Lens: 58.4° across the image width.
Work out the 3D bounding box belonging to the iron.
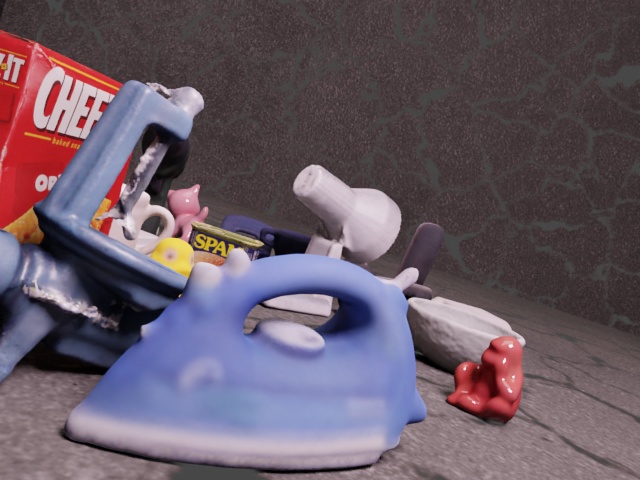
[{"bbox_3d":[-0.027,0.069,0.400,0.259,0.141,0.118,14,6,-41],"label":"iron"}]

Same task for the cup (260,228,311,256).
[{"bbox_3d":[-0.059,0.033,1.014,0.118,0.095,0.091,17,5,-6],"label":"cup"}]

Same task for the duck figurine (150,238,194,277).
[{"bbox_3d":[-0.162,0.038,0.599,0.078,0.086,0.104,14,6,-42],"label":"duck figurine"}]

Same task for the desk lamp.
[{"bbox_3d":[0.008,0.003,0.880,0.204,0.213,0.117,14,6,-40],"label":"desk lamp"}]

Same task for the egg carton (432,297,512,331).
[{"bbox_3d":[0.245,0.149,0.967,0.151,0.069,0.107,16,5,-21],"label":"egg carton"}]

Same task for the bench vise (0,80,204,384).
[{"bbox_3d":[-0.155,-0.011,0.375,0.121,0.220,0.208,20,5,23],"label":"bench vise"}]

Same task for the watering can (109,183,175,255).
[{"bbox_3d":[-0.243,-0.046,0.611,0.173,0.194,0.100,14,6,-39],"label":"watering can"}]

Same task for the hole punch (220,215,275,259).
[{"bbox_3d":[-0.136,0.007,1.048,0.109,0.091,0.101,17,5,-7],"label":"hole punch"}]

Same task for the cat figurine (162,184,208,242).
[{"bbox_3d":[-0.260,-0.053,1.128,0.067,0.118,0.127,13,6,-44],"label":"cat figurine"}]

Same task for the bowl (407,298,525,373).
[{"bbox_3d":[0.192,0.142,0.799,0.167,0.075,0.167,18,4,-1],"label":"bowl"}]

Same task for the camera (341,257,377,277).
[{"bbox_3d":[0.044,0.056,1.103,0.143,0.101,0.136,16,5,-26],"label":"camera"}]

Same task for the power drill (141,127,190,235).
[{"bbox_3d":[-0.241,-0.071,0.835,0.076,0.208,0.229,17,5,-14],"label":"power drill"}]

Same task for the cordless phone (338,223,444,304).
[{"bbox_3d":[0.121,0.052,0.917,0.148,0.185,0.093,14,6,-37],"label":"cordless phone"}]

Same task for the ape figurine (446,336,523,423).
[{"bbox_3d":[0.190,0.147,0.622,0.076,0.092,0.077,17,5,-16],"label":"ape figurine"}]
